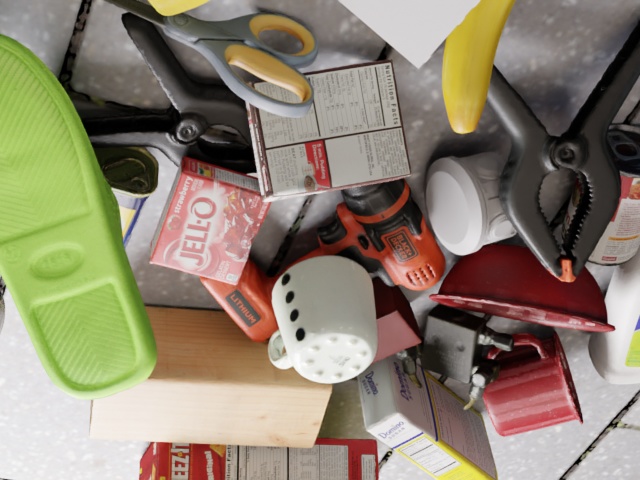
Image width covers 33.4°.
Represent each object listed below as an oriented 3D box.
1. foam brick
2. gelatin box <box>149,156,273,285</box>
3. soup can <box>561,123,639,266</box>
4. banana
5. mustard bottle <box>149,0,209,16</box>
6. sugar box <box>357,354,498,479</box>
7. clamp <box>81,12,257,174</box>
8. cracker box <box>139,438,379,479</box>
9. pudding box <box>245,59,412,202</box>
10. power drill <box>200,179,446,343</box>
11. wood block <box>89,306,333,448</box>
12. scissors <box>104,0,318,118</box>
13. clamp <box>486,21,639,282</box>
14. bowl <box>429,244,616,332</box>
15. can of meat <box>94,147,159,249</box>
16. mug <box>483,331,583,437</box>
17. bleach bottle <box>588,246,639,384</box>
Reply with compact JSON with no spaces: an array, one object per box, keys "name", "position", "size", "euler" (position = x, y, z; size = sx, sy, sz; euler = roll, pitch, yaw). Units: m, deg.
[{"name":"foam brick","position":[0.044,0.076,0.977],"size":[0.078,0.051,0.053],"euler":[-25,130,14]},{"name":"gelatin box","position":[-0.085,-0.013,0.828],"size":[0.073,0.030,0.089],"euler":[16,120,-16]},{"name":"soup can","position":[0.245,-0.037,0.891],"size":[0.068,0.068,0.102],"euler":[-1,133,-7]},{"name":"banana","position":[0.133,-0.171,0.745],"size":[0.037,0.070,0.198],"euler":[0,130,-57]},{"name":"mustard bottle","position":[-0.035,-0.218,0.686],"size":[0.192,0.058,0.096],"euler":[-19,135,9]},{"name":"sugar box","position":[0.106,0.180,1.054],"size":[0.048,0.093,0.176],"euler":[-35,127,24]},{"name":"clamp","position":[-0.113,-0.087,0.810],"size":[0.171,0.039,0.120],"euler":[33,122,-32]},{"name":"cracker box","position":[-0.066,0.241,1.058],"size":[0.213,0.072,0.164],"euler":[4,159,-14]},{"name":"pudding box","position":[0.006,-0.081,0.793],"size":[0.113,0.039,0.090],"euler":[-10,92,-13]},{"name":"power drill","position":[-0.006,0.001,0.895],"size":[0.188,0.057,0.184],"euler":[-24,128,14]},{"name":"wood block","position":[-0.102,0.124,0.973],"size":[0.206,0.091,0.090],"euler":[5,131,-13]},{"name":"scissors","position":[-0.084,-0.157,0.752],"size":[0.202,0.096,0.016],"euler":[34,140,1]},{"name":"clamp","position":[0.192,-0.075,0.815],"size":[0.164,0.036,0.210],"euler":[-11,102,-2]},{"name":"bowl","position":[0.178,0.039,0.927],"size":[0.162,0.055,0.162],"euler":[11,174,1]},{"name":"can of meat","position":[-0.188,-0.035,0.835],"size":[0.102,0.057,0.084],"euler":[15,131,-20]},{"name":"mug","position":[0.198,0.135,1.031],"size":[0.081,0.093,0.117],"euler":[-17,129,14]},{"name":"bleach bottle","position":[0.310,0.021,0.959],"size":[0.102,0.068,0.251],"euler":[-6,131,-4]}]
